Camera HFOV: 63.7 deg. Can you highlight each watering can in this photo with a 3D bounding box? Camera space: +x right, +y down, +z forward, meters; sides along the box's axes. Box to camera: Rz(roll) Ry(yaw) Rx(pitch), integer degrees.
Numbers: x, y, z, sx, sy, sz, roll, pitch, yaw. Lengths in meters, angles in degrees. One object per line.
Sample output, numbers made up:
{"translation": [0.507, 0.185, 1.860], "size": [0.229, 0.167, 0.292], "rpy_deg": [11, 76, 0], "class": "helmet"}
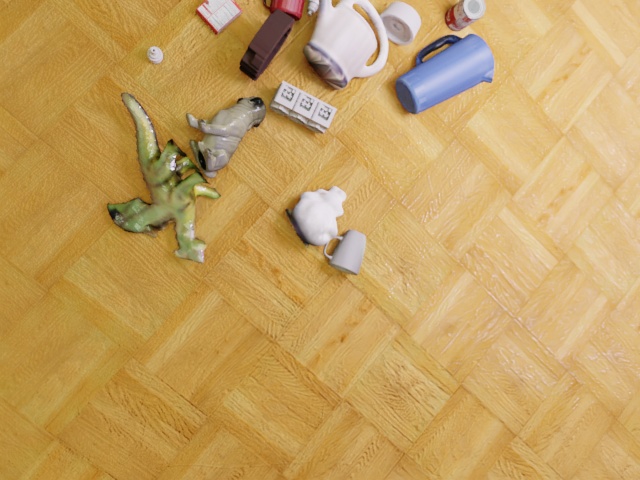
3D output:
{"translation": [0.039, -0.521, 1.267], "size": [0.342, 0.105, 0.225], "rpy_deg": [41, 84, -37], "class": "watering can"}

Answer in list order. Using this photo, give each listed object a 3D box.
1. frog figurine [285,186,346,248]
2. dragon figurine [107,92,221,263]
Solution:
{"translation": [0.004, -0.065, 1.300], "size": [0.159, 0.122, 0.138], "rpy_deg": [-33, 81, 1], "class": "frog figurine"}
{"translation": [-0.394, -0.116, 1.211], "size": [0.243, 0.123, 0.408], "rpy_deg": [-41, 100, -1], "class": "dragon figurine"}
